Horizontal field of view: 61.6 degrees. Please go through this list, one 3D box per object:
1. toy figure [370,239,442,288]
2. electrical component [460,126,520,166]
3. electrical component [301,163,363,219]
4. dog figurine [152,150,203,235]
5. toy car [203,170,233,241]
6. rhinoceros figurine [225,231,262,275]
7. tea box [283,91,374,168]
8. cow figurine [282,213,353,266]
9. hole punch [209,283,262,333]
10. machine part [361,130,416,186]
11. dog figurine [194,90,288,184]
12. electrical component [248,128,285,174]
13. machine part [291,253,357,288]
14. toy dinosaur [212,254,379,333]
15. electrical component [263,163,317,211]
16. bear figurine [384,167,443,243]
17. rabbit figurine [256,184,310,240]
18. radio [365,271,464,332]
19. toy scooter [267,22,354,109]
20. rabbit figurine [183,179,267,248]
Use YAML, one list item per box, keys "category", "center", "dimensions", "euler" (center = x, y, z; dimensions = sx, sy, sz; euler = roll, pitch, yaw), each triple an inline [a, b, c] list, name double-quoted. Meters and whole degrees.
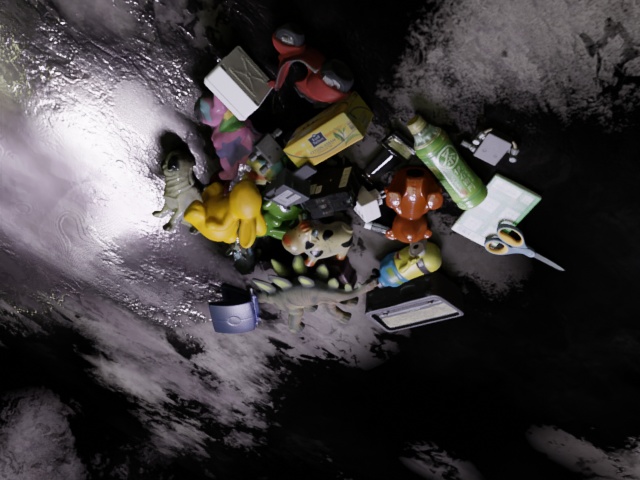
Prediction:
- category: "toy figure"
  center: [0.209, 0.060, 1.296]
  dimensions: [0.089, 0.082, 0.180]
  euler: [29, 131, -33]
- category: "electrical component"
  center: [0.335, -0.182, 1.042]
  dimensions: [0.102, 0.045, 0.078]
  euler: [30, 134, -7]
- category: "electrical component"
  center: [0.021, -0.108, 1.185]
  dimensions: [0.134, 0.115, 0.058]
  euler: [-9, 128, 27]
- category: "dog figurine"
  center: [-0.317, -0.123, 1.336]
  dimensions: [0.121, 0.172, 0.190]
  euler: [36, 114, 33]
- category: "toy car"
  center: [-0.245, -0.082, 1.326]
  dimensions: [0.053, 0.089, 0.201]
  euler: [18, 130, 12]
- category: "rhinoceros figurine"
  center: [-0.205, 0.015, 1.394]
  dimensions: [0.073, 0.112, 0.190]
  euler: [14, 143, 11]
- category: "tea box"
  center: [0.017, -0.219, 1.098]
  dimensions: [0.170, 0.098, 0.068]
  euler: [-22, 120, 38]
- category: "cow figurine"
  center: [-0.003, -0.004, 1.257]
  dimensions: [0.086, 0.195, 0.127]
  euler: [56, 134, 30]
- category: "hole punch"
  center: [-0.222, 0.187, 1.397]
  dimensions: [0.116, 0.092, 0.142]
  euler: [12, 128, 20]
- category: "machine part"
  center: [0.143, -0.171, 1.136]
  dimensions: [0.084, 0.039, 0.139]
  euler: [29, 134, -17]
- category: "dog figurine"
  center: [-0.169, -0.236, 1.151]
  dimensions: [0.192, 0.108, 0.219]
  euler: [8, 131, 15]
- category: "electrical component"
  center: [-0.104, -0.187, 1.122]
  dimensions: [0.063, 0.094, 0.021]
  euler: [46, 169, -26]
- category: "machine part"
  center: [0.008, 0.097, 1.425]
  dimensions: [0.180, 0.056, 0.179]
  euler: [12, 136, 12]
- category: "toy dinosaur"
  center: [-0.070, 0.136, 1.389]
  dimensions: [0.472, 0.105, 0.198]
  euler: [-14, 122, 28]
- category: "electrical component"
  center: [-0.055, -0.113, 1.129]
  dimensions: [0.074, 0.048, 0.119]
  euler: [28, 144, -36]
- category: "bear figurine"
  center: [0.195, -0.054, 1.161]
  dimensions: [0.120, 0.132, 0.195]
  euler: [5, 127, 6]
- category: "rabbit figurine"
  center: [-0.115, -0.066, 1.283]
  dimensions: [0.170, 0.121, 0.159]
  euler: [-35, 133, 28]
- category: "radio"
  center: [0.233, 0.160, 1.360]
  dimensions: [0.230, 0.073, 0.131]
  euler: [-22, 138, 34]
- category: "toy scooter"
  center: [-0.032, -0.318, 1.041]
  dimensions: [0.184, 0.075, 0.135]
  euler: [38, 133, -11]
- category: "rabbit figurine"
  center: [-0.188, -0.060, 1.164]
  dimensions: [0.173, 0.122, 0.162]
  euler: [-32, 97, 36]
